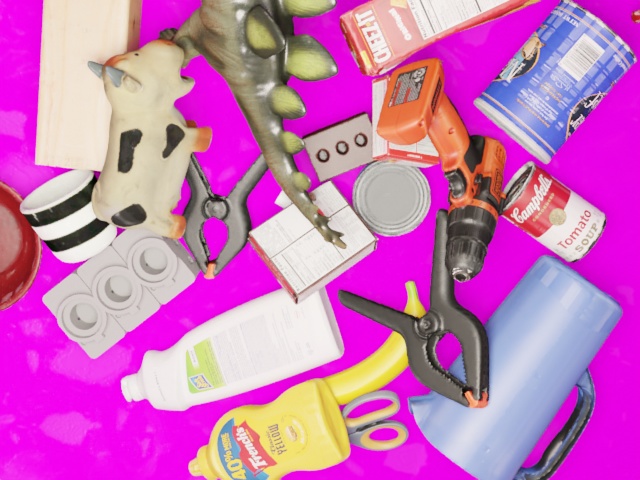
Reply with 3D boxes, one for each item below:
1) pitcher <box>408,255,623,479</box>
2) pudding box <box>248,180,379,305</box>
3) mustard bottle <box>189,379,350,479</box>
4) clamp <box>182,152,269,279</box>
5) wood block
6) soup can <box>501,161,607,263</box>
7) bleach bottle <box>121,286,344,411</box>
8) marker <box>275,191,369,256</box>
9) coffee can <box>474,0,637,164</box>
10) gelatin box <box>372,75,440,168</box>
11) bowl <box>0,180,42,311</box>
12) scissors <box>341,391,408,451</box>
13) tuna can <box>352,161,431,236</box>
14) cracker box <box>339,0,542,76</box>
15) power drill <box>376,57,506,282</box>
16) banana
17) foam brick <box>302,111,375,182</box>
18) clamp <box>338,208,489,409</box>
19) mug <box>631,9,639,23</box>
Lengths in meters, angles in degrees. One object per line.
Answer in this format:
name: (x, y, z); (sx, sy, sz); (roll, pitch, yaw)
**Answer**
pitcher: (0.226, 0.147, 1.168); (0.145, 0.149, 0.243); (39, 97, 33)
pudding box: (-0.008, 0.001, 1.148); (0.113, 0.039, 0.090); (-35, 78, -12)
mustard bottle: (-0.066, 0.230, 1.203); (0.192, 0.058, 0.096); (-24, 83, 22)
clamp: (-0.102, -0.042, 1.177); (0.120, 0.039, 0.171); (1, 106, 12)
wood block: (-0.243, -0.182, 1.130); (0.090, 0.091, 0.206); (6, 100, -2)
soup can: (0.251, -0.029, 1.161); (0.102, 0.068, 0.068); (34, 99, -6)
bleach bottle: (-0.105, 0.123, 1.197); (0.251, 0.068, 0.102); (-19, 86, 8)
marker: (0.005, -0.018, 1.191); (0.121, 0.020, 0.020); (32, 99, -5)
coffee can: (0.245, -0.165, 1.119); (0.103, 0.103, 0.140); (39, 98, -6)
gelatin box: (0.091, -0.126, 1.136); (0.073, 0.030, 0.089); (6, 79, -36)
bowl: (-0.381, 0.001, 1.182); (0.162, 0.055, 0.162); (0, 100, 1)
scissors: (0.015, 0.234, 1.235); (0.202, 0.016, 0.096); (-31, 121, 21)
tuna can: (0.078, -0.049, 1.177); (0.086, 0.034, 0.086); (0, 100, 1)
cracker box: (0.129, -0.237, 1.077); (0.214, 0.164, 0.072); (-25, 97, 5)
power drill: (0.127, -0.075, 1.080); (0.057, 0.184, 0.187); (-12, 135, 31)
banana: (0.057, 0.136, 1.212); (0.198, 0.037, 0.070); (-44, 79, 7)
foam brick: (0.024, -0.102, 1.159); (0.078, 0.051, 0.053); (-23, 99, 5)
clamp: (0.125, 0.081, 1.134); (0.165, 0.036, 0.210); (-47, 60, 20)
mug: (0.383, -0.245, 1.112); (0.117, 0.081, 0.093); (-16, 100, 3)
